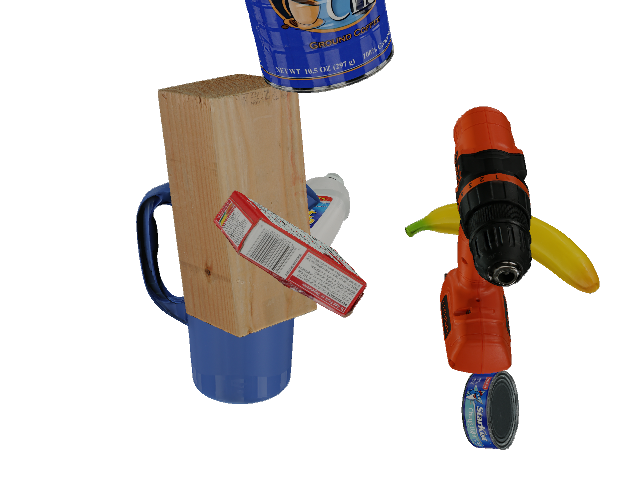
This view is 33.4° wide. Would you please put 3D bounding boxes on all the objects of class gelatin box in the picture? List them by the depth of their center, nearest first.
[{"bbox_3d":[-0.020,0.008,0.692,0.089,0.030,0.073,32,5,-24],"label":"gelatin box"}]

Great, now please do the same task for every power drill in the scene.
[{"bbox_3d":[0.130,0.016,0.833,0.057,0.188,0.184,2,41,2],"label":"power drill"}]

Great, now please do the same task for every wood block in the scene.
[{"bbox_3d":[-0.071,-0.034,0.932,0.090,0.206,0.091,-18,22,-36],"label":"wood block"}]

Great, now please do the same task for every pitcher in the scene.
[{"bbox_3d":[-0.096,0.045,1.128,0.149,0.243,0.144,21,30,40],"label":"pitcher"}]

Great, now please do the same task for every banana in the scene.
[{"bbox_3d":[0.186,0.000,1.045,0.198,0.069,0.037,17,-29,26],"label":"banana"}]

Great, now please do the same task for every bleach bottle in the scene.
[{"bbox_3d":[-0.032,-0.014,1.335,0.103,0.068,0.250,7,34,19],"label":"bleach bottle"}]

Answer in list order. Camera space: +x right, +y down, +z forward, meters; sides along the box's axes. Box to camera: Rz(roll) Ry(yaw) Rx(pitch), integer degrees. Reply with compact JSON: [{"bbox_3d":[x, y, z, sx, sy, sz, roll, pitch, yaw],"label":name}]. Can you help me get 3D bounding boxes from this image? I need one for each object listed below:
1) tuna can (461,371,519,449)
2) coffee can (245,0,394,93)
[{"bbox_3d":[0.187,0.186,1.173,0.034,0.086,0.086,-3,-2,32],"label":"tuna can"},{"bbox_3d":[-0.008,-0.193,0.769,0.103,0.140,0.103,-9,34,6],"label":"coffee can"}]
